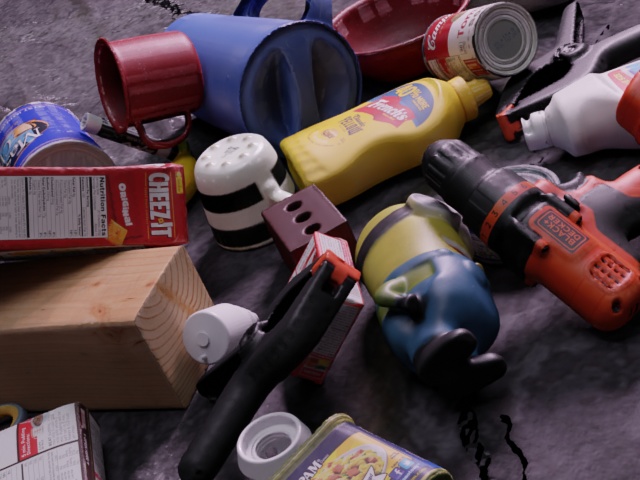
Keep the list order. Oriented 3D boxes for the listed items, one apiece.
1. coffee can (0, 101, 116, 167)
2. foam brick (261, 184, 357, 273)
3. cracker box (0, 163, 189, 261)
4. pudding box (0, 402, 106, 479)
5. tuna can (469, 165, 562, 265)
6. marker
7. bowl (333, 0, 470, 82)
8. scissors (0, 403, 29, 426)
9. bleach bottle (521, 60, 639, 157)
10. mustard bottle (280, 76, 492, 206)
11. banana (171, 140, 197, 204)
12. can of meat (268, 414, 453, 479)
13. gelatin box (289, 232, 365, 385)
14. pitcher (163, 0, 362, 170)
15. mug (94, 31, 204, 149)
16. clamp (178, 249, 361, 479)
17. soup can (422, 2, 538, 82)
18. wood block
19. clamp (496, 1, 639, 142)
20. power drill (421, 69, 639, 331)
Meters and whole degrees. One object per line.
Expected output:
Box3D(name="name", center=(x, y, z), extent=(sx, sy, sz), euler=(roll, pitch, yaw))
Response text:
Box3D(name="coffee can", center=(-0.269, -0.072, 1.079), extent=(0.102, 0.103, 0.140), euler=(-30, 32, -12))
Box3D(name="foam brick", center=(-0.006, 0.001, 0.855), extent=(0.053, 0.051, 0.078), euler=(-28, 33, -8))
Box3D(name="cracker box", center=(-0.230, -0.021, 0.870), extent=(0.213, 0.072, 0.164), euler=(-2, -3, -21))
Box3D(name="pudding box", center=(-0.204, 0.171, 0.730), extent=(0.113, 0.039, 0.090), euler=(-23, 44, 3))
Box3D(name="tuna can", center=(0.145, -0.021, 0.811), extent=(0.086, 0.033, 0.086), euler=(-16, 33, 10))
Box3D(name="marker", center=(-0.181, -0.100, 1.071), extent=(0.020, 0.120, 0.020), euler=(-34, 48, 47))
Box3D(name="bowl", center=(0.085, -0.211, 1.109), extent=(0.162, 0.055, 0.162), euler=(-16, 33, 11))
Box3D(name="scissors", center=(-0.303, 0.176, 0.813), extent=(0.202, 0.016, 0.096), euler=(-14, 35, 10))
Box3D(name="bleach bottle", center=(0.284, -0.111, 0.834), extent=(0.251, 0.068, 0.102), euler=(-14, 32, 17))
Box3D(name="mustard bottle", center=(0.065, -0.096, 0.949), extent=(0.191, 0.058, 0.096), euler=(-25, 32, -5))
Box3D(name="banana", center=(-0.180, -0.023, 1.014), extent=(0.197, 0.037, 0.070), euler=(-40, 31, -21))
Box3D(name="can of meat", center=(0.018, 0.158, 0.605), extent=(0.084, 0.057, 0.102), euler=(18, 51, 43))
Box3D(name="gelatin box", center=(-0.001, 0.047, 0.768), extent=(0.030, 0.073, 0.089), euler=(18, 26, -18))
Box3D(name="pitcher", center=(-0.072, -0.176, 1.079), extent=(0.149, 0.145, 0.243), euler=(-38, 32, -17))
Box3D(name="mug", center=(-0.159, -0.144, 1.024), extent=(0.081, 0.117, 0.093), euler=(-16, -10, -24))
Box3D(name="clamp", center=(-0.038, 0.082, 0.692), extent=(0.172, 0.039, 0.120), euler=(-51, 20, 27))
Box3D(name="soup can", center=(0.147, -0.181, 0.987), extent=(0.068, 0.068, 0.102), euler=(-32, 15, -15))
Box3D(name="wood block", center=(-0.193, 0.072, 0.831), extent=(0.206, 0.091, 0.090), euler=(-6, 36, 26))
Box3D(name="clamp", center=(0.238, -0.158, 0.948), extent=(0.209, 0.036, 0.165), euler=(-44, 29, -28))
Box3D(name="power drill", center=(0.189, -0.044, 0.747), extent=(0.187, 0.057, 0.185), euler=(-37, 63, -20))
